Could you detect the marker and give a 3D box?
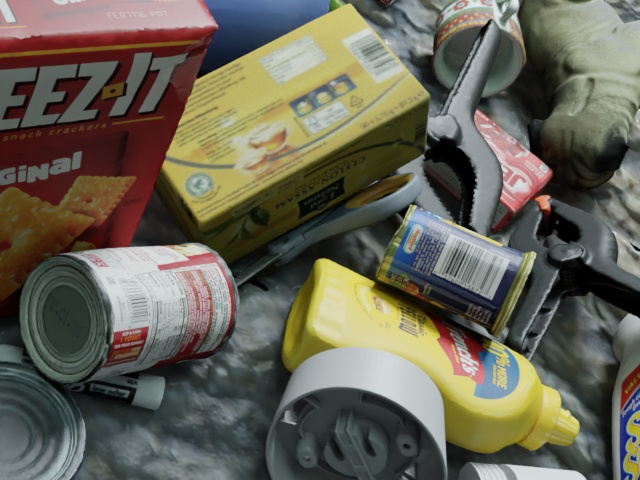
[{"bbox_3d":[-0.145,0.071,0.580,0.121,0.020,0.020,15,47,-17],"label":"marker"}]

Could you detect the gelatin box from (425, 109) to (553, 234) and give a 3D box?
[{"bbox_3d":[0.128,-0.057,0.831,0.089,0.030,0.073,41,46,10],"label":"gelatin box"}]

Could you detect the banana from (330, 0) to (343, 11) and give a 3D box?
[{"bbox_3d":[-0.066,-0.216,0.859,0.197,0.037,0.070,-3,53,-30],"label":"banana"}]

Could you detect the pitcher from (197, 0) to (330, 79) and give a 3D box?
[{"bbox_3d":[-0.123,-0.163,0.731,0.242,0.145,0.149,-1,41,-25],"label":"pitcher"}]

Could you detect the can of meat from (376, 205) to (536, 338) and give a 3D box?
[{"bbox_3d":[0.086,0.019,0.684,0.084,0.057,0.102,25,0,7],"label":"can of meat"}]

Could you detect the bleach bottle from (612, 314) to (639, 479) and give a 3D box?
[{"bbox_3d":[0.228,0.127,0.691,0.068,0.103,0.250,31,36,-20],"label":"bleach bottle"}]

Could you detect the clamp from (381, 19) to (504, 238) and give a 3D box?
[{"bbox_3d":[0.072,-0.079,0.779,0.164,0.036,0.210,3,66,-19],"label":"clamp"}]

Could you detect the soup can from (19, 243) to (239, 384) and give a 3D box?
[{"bbox_3d":[-0.101,0.038,0.577,0.102,0.069,0.068,-5,53,-55],"label":"soup can"}]

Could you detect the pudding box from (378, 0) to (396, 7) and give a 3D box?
[{"bbox_3d":[0.056,-0.268,0.970,0.090,0.039,0.113,38,46,5],"label":"pudding box"}]

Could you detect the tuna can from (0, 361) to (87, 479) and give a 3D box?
[{"bbox_3d":[-0.161,0.104,0.534,0.086,0.034,0.086,14,47,-16],"label":"tuna can"}]

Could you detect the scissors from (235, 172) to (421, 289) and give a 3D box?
[{"bbox_3d":[-0.004,0.001,0.681,0.201,0.096,0.016,-45,119,-47],"label":"scissors"}]

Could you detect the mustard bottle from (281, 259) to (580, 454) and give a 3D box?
[{"bbox_3d":[0.073,0.082,0.658,0.191,0.058,0.096,26,23,-8],"label":"mustard bottle"}]

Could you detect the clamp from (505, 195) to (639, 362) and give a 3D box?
[{"bbox_3d":[0.168,0.027,0.752,0.120,0.039,0.171,-12,31,-6],"label":"clamp"}]

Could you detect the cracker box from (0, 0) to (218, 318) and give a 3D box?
[{"bbox_3d":[-0.161,-0.041,0.530,0.163,0.214,0.072,-13,59,-36],"label":"cracker box"}]
